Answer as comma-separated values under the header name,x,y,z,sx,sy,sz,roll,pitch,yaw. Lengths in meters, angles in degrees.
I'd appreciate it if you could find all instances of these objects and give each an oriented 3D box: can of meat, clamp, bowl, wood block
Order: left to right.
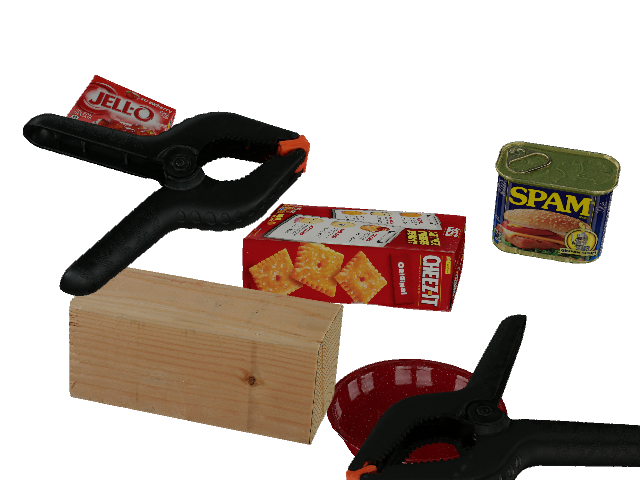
name,x,y,z,sx,sy,sz,roll,pitch,yaw
clamp,-0.094,-0.044,0.647,0.171,0.120,0.039,-20,-17,-21
wood block,-0.094,0.092,0.883,0.206,0.091,0.090,10,22,11
bowl,0.086,0.172,0.967,0.162,0.055,0.162,0,27,0
clamp,0.103,0.116,0.687,0.209,0.036,0.165,-14,32,-20
can of meat,0.201,-0.031,0.925,0.102,0.084,0.057,10,41,14

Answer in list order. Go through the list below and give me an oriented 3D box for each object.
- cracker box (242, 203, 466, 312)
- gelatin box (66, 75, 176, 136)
name,x,y,z,sx,sy,sz,roll,pitch,yaw
cracker box,0.040,0.016,1.128,0.214,0.072,0.164,4,15,11
gelatin box,-0.196,-0.114,1.037,0.089,0.073,0.030,24,-41,-2
